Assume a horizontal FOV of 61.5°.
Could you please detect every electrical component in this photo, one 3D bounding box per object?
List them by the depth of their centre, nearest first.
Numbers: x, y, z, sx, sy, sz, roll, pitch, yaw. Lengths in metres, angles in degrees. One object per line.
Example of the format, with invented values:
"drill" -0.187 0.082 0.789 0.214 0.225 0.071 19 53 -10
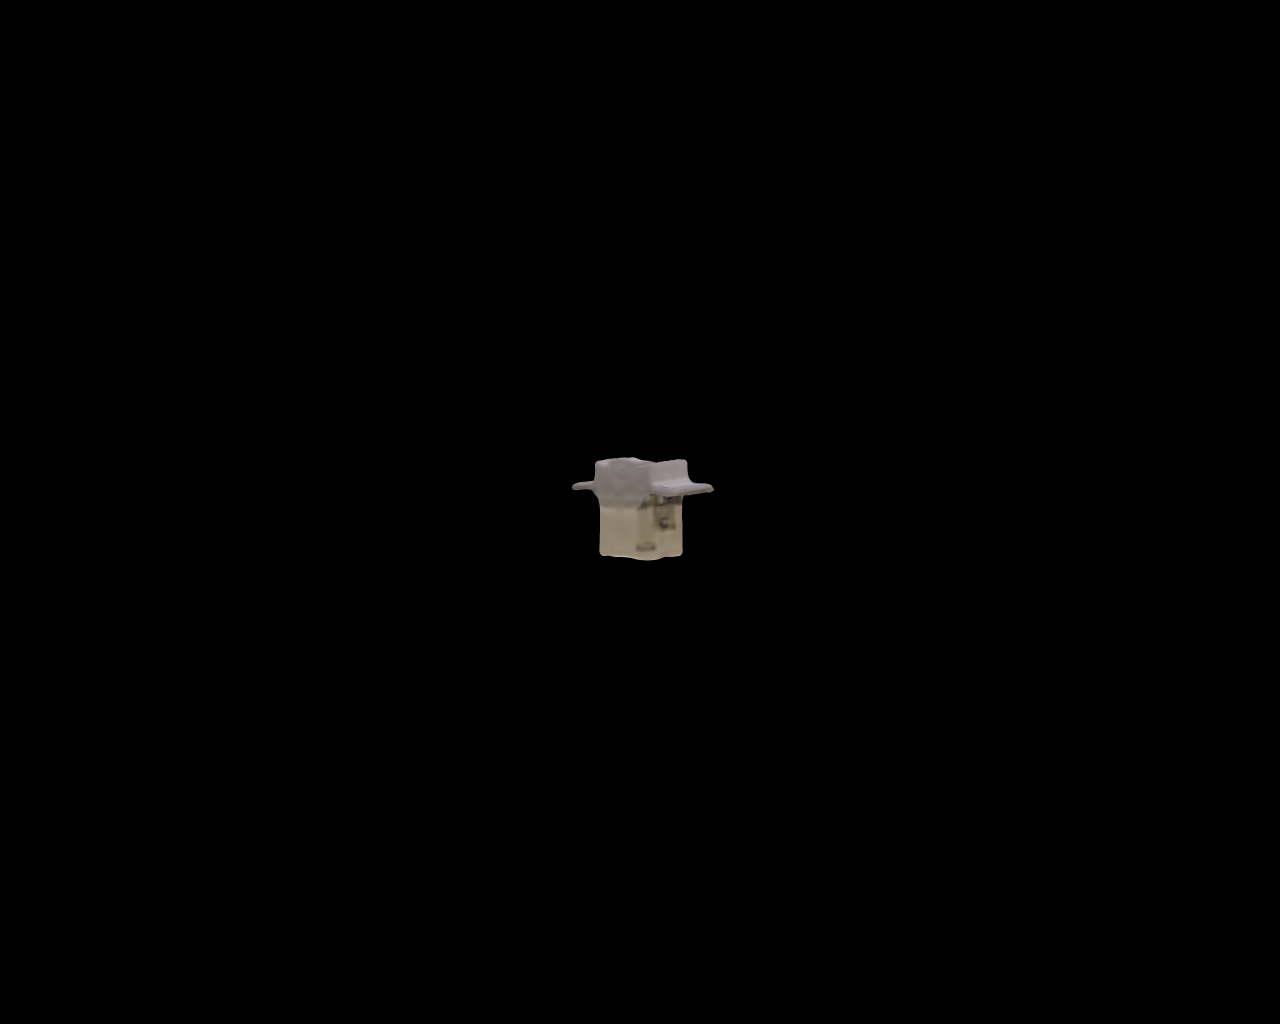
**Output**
"electrical component" 0.001 -0.003 0.650 0.081 0.063 0.042 5 8 40
